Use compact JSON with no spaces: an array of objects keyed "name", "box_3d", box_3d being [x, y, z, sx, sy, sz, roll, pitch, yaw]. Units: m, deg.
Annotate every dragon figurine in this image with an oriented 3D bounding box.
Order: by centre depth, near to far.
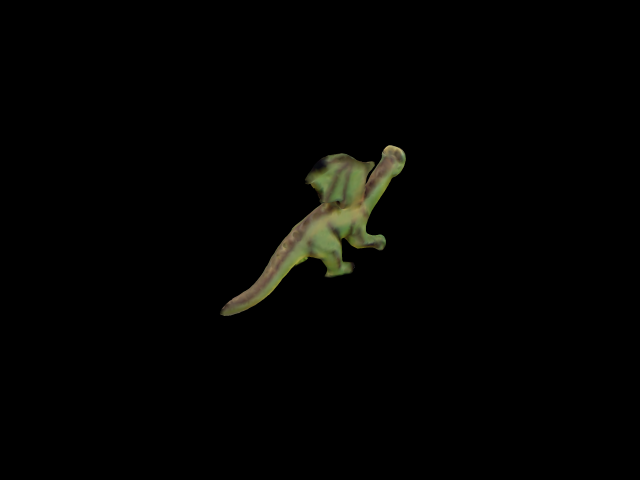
[{"name":"dragon figurine","box_3d":[0.003,-0.043,0.850,0.415,0.237,0.124,-32,52,-29]}]
